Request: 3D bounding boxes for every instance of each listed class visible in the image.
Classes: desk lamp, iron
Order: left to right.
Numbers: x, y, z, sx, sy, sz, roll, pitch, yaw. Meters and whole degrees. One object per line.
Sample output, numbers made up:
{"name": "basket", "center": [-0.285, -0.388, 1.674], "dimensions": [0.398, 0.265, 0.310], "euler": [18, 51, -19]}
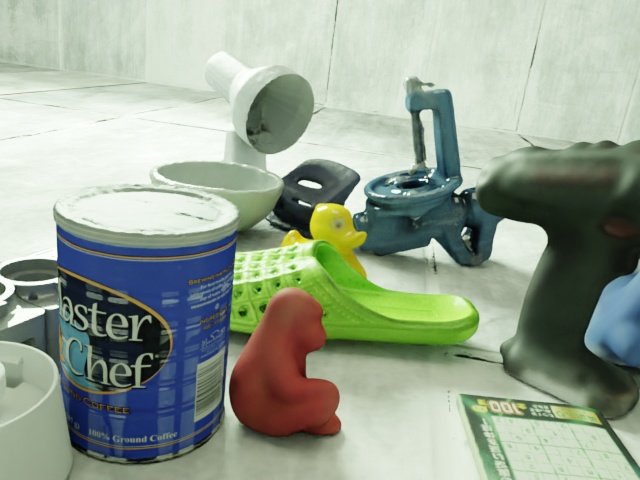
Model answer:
{"name": "desk lamp", "center": [-0.115, -0.162, 0.848], "dimensions": [0.118, 0.213, 0.202], "euler": [-11, 26, -44]}
{"name": "iron", "center": [0.308, 0.029, 0.558], "dimensions": [0.118, 0.141, 0.258], "euler": [9, 19, 4]}

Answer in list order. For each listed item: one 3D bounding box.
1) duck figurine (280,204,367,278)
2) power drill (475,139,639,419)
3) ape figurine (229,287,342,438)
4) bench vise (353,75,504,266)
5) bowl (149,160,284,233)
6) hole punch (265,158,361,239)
{"name": "duck figurine", "center": [0.006, 0.002, 0.609], "dimensions": [0.104, 0.086, 0.078], "euler": [19, 22, 31]}
{"name": "power drill", "center": [0.222, 0.022, 0.441], "dimensions": [0.228, 0.208, 0.076], "euler": [22, 24, 38]}
{"name": "ape figurine", "center": [-0.019, 0.076, 0.372], "dimensions": [0.076, 0.092, 0.077], "euler": [5, 19, -7]}
{"name": "bench vise", "center": [0.148, -0.085, 0.712], "dimensions": [0.208, 0.220, 0.121], "euler": [-2, 21, -26]}
{"name": "bowl", "center": [-0.131, -0.049, 0.725], "dimensions": [0.167, 0.075, 0.167], "euler": [7, 19, -2]}
{"name": "hole punch", "center": [-0.009, -0.059, 0.777], "dimensions": [0.108, 0.091, 0.101], "euler": [21, 23, 35]}
